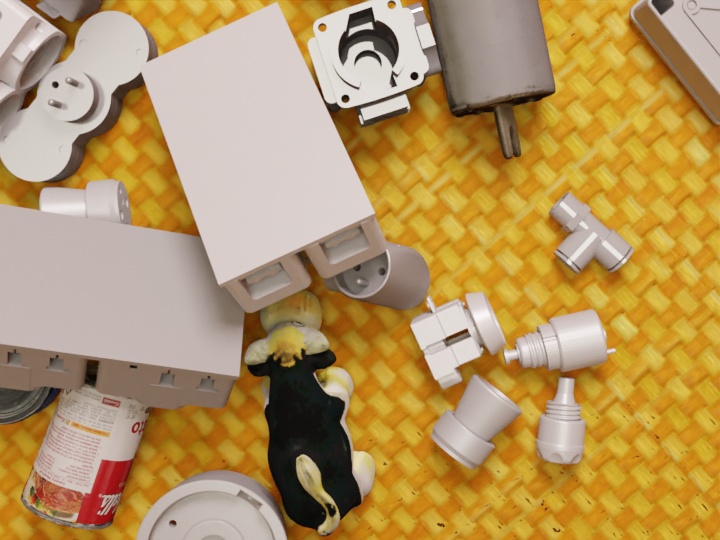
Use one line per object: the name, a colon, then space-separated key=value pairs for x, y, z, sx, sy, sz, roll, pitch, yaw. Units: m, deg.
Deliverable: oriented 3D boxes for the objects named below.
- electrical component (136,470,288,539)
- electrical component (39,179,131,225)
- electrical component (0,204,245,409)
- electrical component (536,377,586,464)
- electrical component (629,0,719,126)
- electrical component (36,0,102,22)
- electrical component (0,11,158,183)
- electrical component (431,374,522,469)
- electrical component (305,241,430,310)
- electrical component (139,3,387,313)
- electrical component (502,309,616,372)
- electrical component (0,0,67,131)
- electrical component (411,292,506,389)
electrical component: x=-0.103 y=0.197 z=0.779 sx=0.108 sy=0.060 sz=0.108 roll=0 pitch=93 yaw=0
electrical component: x=-0.197 y=-0.041 z=0.773 sx=0.055 sy=0.045 sz=0.045 roll=-7 pitch=93 yaw=0
electrical component: x=-0.175 y=0.027 z=0.732 sx=0.186 sy=0.060 sz=0.105 roll=9 pitch=55 yaw=-12
electrical component: x=0.148 y=0.109 z=0.787 sx=0.035 sy=0.035 sz=0.061 roll=5 pitch=91 yaw=0
electrical component: x=0.268 y=-0.177 z=0.758 sx=0.109 sy=0.056 sz=0.108 roll=-40 pitch=93 yaw=2
electrical component: x=-0.229 y=-0.233 z=0.749 sx=0.121 sy=0.078 sz=0.063 roll=36 pitch=122 yaw=-2
electrical component: x=-0.201 y=-0.121 z=0.754 sx=0.052 sy=0.073 sz=0.138 roll=39 pitch=93 yaw=-2
electrical component: x=0.084 y=0.111 z=0.781 sx=0.045 sy=0.045 sz=0.055 roll=37 pitch=93 yaw=-2
electrical component: x=0.000 y=0.000 z=0.761 sx=0.079 sy=0.077 sz=0.043 roll=10 pitch=86 yaw=25
electrical component: x=-0.065 y=-0.075 z=0.726 sx=0.105 sy=0.060 sz=0.186 roll=-25 pitch=62 yaw=1
electrical component: x=0.143 y=0.055 z=0.780 sx=0.078 sy=0.040 sz=0.040 roll=-13 pitch=93 yaw=1
electrical component: x=-0.276 y=-0.122 z=0.746 sx=0.062 sy=0.089 sz=0.150 roll=37 pitch=93 yaw=-2
electrical component: x=0.072 y=0.046 z=0.778 sx=0.055 sy=0.048 sz=0.066 roll=-24 pitch=93 yaw=9
